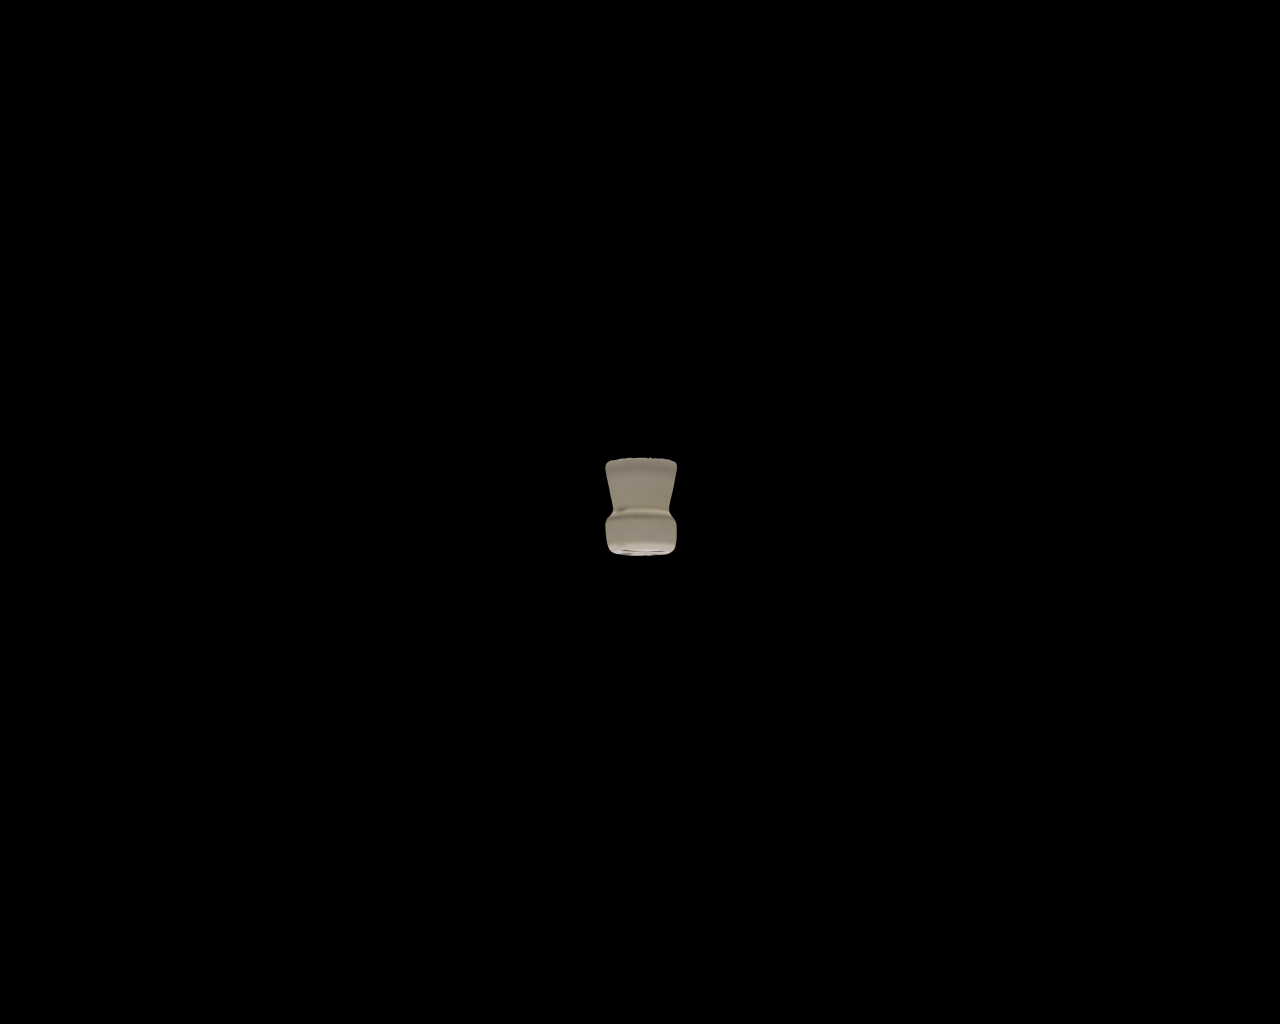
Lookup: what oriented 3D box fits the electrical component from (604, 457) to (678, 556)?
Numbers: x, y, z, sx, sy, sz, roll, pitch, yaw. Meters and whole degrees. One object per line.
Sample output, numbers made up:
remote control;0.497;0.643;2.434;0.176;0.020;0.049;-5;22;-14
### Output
electrical component;0.001;-0.003;0.650;0.045;0.055;0.045;0;-7;0
